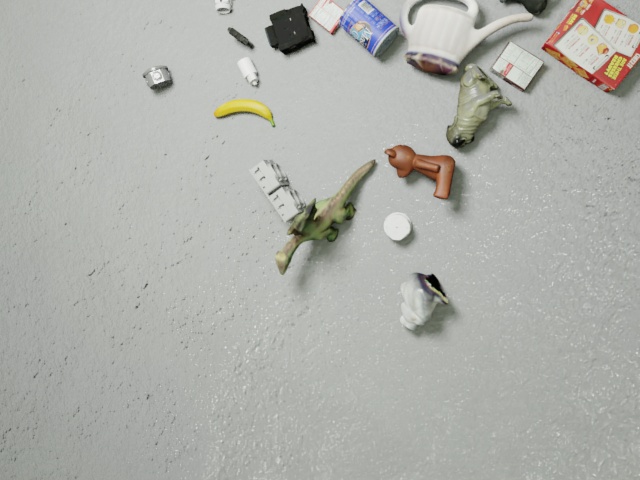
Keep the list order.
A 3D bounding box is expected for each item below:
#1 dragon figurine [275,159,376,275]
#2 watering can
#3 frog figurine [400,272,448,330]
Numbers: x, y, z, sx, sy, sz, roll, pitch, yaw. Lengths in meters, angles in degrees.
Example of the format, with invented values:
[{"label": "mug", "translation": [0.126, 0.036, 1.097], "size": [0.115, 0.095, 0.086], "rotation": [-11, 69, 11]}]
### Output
[{"label": "dragon figurine", "translation": [0.004, -0.073, 1.449], "size": [0.123, 0.244, 0.407], "rotation": [38, 103, 10]}, {"label": "watering can", "translation": [0.371, -0.554, 1.394], "size": [0.349, 0.104, 0.223], "rotation": [20, 98, 18]}, {"label": "frog figurine", "translation": [0.273, 0.177, 1.478], "size": [0.157, 0.122, 0.140], "rotation": [-46, 53, 21]}]
